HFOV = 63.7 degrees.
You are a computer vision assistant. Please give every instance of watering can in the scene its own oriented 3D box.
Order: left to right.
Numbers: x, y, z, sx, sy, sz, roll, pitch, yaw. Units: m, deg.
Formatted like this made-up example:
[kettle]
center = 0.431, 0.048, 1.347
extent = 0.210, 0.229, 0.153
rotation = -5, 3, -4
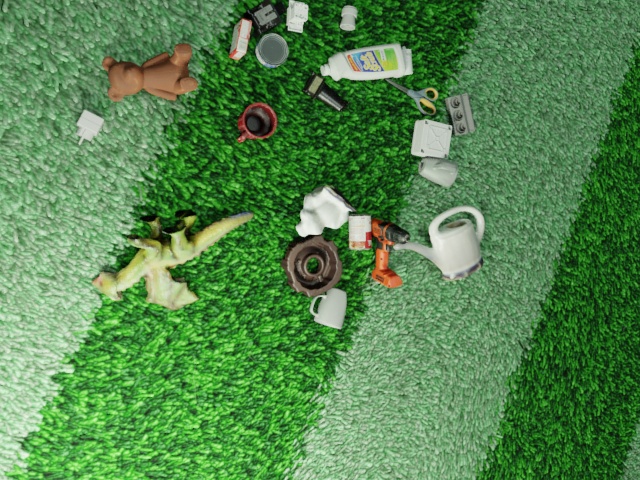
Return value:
[watering can]
center = 0.393, 0.028, 1.618
extent = 0.350, 0.104, 0.222
rotation = -26, 103, -21

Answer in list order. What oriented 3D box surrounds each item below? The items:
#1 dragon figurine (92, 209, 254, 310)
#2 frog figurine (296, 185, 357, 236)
[dragon figurine]
center = -0.361, 0.059, 1.311
extent = 0.411, 0.124, 0.239
rotation = -7, 113, -21
[frog figurine]
center = 0.004, -0.073, 1.456
extent = 0.136, 0.125, 0.158
rotation = 35, 106, -34
